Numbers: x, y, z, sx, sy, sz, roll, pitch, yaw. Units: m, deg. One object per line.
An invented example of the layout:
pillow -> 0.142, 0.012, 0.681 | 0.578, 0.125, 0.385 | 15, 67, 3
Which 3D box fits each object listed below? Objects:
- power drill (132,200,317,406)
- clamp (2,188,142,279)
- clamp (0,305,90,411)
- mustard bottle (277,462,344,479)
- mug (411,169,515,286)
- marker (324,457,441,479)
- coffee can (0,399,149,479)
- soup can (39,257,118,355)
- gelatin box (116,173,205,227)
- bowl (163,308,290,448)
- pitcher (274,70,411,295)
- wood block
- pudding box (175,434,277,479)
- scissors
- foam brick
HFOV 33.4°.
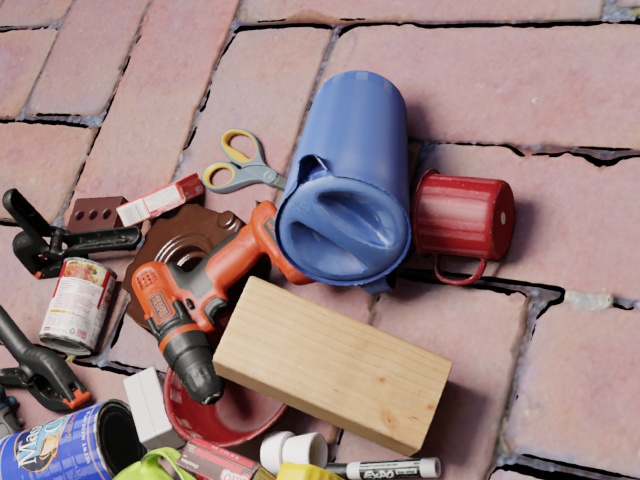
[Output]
power drill -> -0.094, 0.059, 1.122 | 0.187, 0.057, 0.184 | -34, 59, 1
clamp -> -0.330, -0.001, 1.300 | 0.210, 0.164, 0.036 | -29, 46, 52
clamp -> -0.344, 0.160, 1.274 | 0.172, 0.120, 0.039 | 36, 48, 24
mustard bottle -> -0.023, 0.310, 0.986 | 0.058, 0.096, 0.191 | 1, 65, 32
mug -> 0.146, -0.012, 1.081 | 0.082, 0.093, 0.117 | 6, 87, 27
marker -> 0.058, 0.224, 1.037 | 0.121, 0.020, 0.020 | -9, 60, 26
coffee can -> -0.270, 0.242, 1.162 | 0.140, 0.102, 0.103 | -21, 55, 18
soup can -> -0.291, 0.081, 1.287 | 0.069, 0.068, 0.102 | 1, 65, 30
gelatin box -> -0.192, -0.048, 1.301 | 0.089, 0.073, 0.030 | -22, 96, 17
bowl -> -0.083, 0.153, 1.130 | 0.162, 0.055, 0.162 | -13, 54, 19
pitcher -> 0.037, -0.067, 1.119 | 0.145, 0.149, 0.242 | 18, 38, -6
wood block -> 0.010, 0.122, 1.016 | 0.206, 0.091, 0.090 | 22, 74, 4
pudding box -> -0.076, 0.239, 1.045 | 0.090, 0.113, 0.039 | 16, 69, 35
scissors -> -0.075, -0.064, 1.278 | 0.096, 0.016, 0.202 | -44, 51, 3
foam brick -> -0.270, -0.020, 1.342 | 0.078, 0.051, 0.053 | -3, 62, 29
